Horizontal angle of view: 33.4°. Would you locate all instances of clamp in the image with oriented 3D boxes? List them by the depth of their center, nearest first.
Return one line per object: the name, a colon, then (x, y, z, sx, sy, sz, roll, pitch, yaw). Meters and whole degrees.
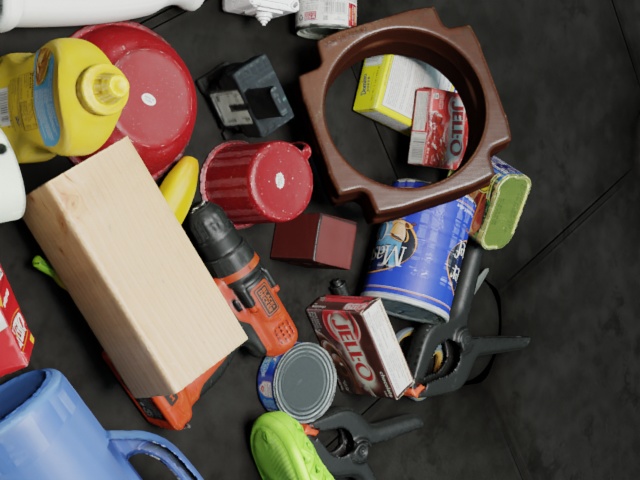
clamp: (0.046, 0.225, 1.194, 0.171, 0.039, 0.120, 37, 66, -33)
clamp: (0.161, 0.106, 1.267, 0.209, 0.036, 0.164, -34, 110, -33)

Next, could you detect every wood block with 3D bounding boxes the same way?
wood block: (-0.166, 0.028, 0.934, 0.090, 0.090, 0.206, -36, 101, -33)

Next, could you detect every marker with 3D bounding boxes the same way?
marker: (0.042, 0.096, 1.204, 0.020, 0.020, 0.121, -38, 113, -33)

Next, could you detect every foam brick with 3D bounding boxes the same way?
foam brick: (-0.007, 0.001, 1.127, 0.052, 0.078, 0.051, 14, 82, -36)

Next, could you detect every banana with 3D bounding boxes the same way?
banana: (-0.177, -0.004, 1.007, 0.197, 0.037, 0.069, -40, 135, -34)

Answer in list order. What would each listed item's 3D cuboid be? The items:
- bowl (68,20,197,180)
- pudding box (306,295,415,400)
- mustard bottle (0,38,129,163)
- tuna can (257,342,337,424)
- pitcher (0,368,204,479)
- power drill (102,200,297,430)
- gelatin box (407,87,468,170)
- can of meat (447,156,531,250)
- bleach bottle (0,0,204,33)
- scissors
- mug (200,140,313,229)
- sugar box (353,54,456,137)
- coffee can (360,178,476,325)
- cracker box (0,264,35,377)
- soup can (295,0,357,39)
bowl: (-0.173, -0.132, 1.008, 0.161, 0.055, 0.162, 0, 90, -39)
pudding box: (0.044, 0.115, 1.159, 0.039, 0.090, 0.113, -38, 113, -33)
mustard bottle: (-0.213, -0.117, 0.886, 0.058, 0.192, 0.096, -5, 93, -39)
tuna can: (-0.025, 0.151, 1.140, 0.085, 0.034, 0.086, 0, 90, -39)
pitcher: (-0.202, 0.231, 0.934, 0.149, 0.145, 0.243, -48, 116, -46)
power drill: (-0.121, 0.079, 1.047, 0.187, 0.057, 0.184, -43, 113, -30)
gelatin box: (0.141, -0.127, 1.222, 0.073, 0.030, 0.089, 4, 96, -39)
can of meat: (0.194, -0.049, 1.261, 0.057, 0.084, 0.102, -3, 119, -35)
bleach bottle: (-0.191, -0.242, 0.990, 0.250, 0.068, 0.102, -8, 96, -41)
scissors: (0.141, 0.096, 1.286, 0.096, 0.016, 0.201, 40, 66, -32)
mug: (-0.054, -0.064, 1.087, 0.117, 0.082, 0.093, -40, 113, -32)
sugar box: (0.123, -0.166, 1.255, 0.175, 0.048, 0.093, 21, 79, -40)
coffee can: (0.111, 0.014, 1.206, 0.102, 0.103, 0.140, 25, 74, -36)
cracker box: (-0.339, 0.023, 0.818, 0.164, 0.072, 0.213, -21, 107, -2)
soup can: (0.007, -0.272, 1.146, 0.068, 0.069, 0.102, 1, 89, -39)
